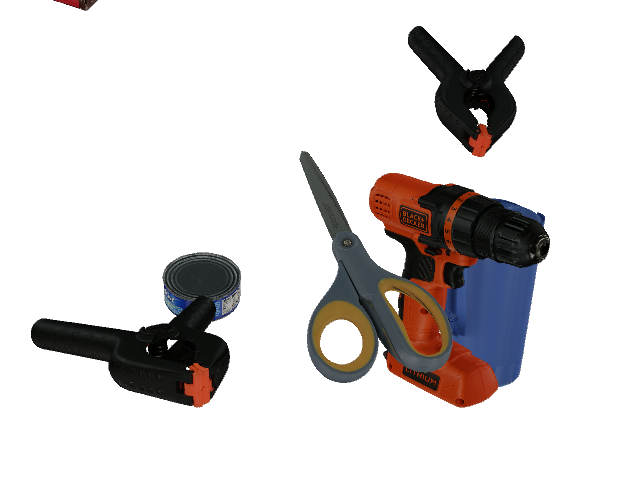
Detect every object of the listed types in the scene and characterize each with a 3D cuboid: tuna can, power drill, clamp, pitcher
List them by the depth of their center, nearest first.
[{"bbox_3d":[-0.124,0.085,0.868,0.164,0.036,0.210,-11,16,-32],"label":"clamp"},{"bbox_3d":[0.116,0.044,0.916,0.057,0.188,0.185,-17,27,-35],"label":"power drill"},{"bbox_3d":[0.140,-0.154,1.051,0.120,0.171,0.039,7,-44,5],"label":"clamp"},{"bbox_3d":[-0.131,0.052,1.178,0.086,0.034,0.086,2,36,-2],"label":"tuna can"},{"bbox_3d":[0.217,0.074,1.438,0.149,0.243,0.145,4,21,7],"label":"pitcher"}]

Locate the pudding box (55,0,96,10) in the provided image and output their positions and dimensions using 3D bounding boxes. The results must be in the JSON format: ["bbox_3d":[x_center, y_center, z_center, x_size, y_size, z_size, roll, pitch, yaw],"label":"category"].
[{"bbox_3d":[-0.193,-0.223,0.806,0.090,0.039,0.113,18,38,5],"label":"pudding box"}]

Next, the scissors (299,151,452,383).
[{"bbox_3d":[0.005,0.018,0.689,0.096,0.016,0.202,-27,52,-20],"label":"scissors"}]
